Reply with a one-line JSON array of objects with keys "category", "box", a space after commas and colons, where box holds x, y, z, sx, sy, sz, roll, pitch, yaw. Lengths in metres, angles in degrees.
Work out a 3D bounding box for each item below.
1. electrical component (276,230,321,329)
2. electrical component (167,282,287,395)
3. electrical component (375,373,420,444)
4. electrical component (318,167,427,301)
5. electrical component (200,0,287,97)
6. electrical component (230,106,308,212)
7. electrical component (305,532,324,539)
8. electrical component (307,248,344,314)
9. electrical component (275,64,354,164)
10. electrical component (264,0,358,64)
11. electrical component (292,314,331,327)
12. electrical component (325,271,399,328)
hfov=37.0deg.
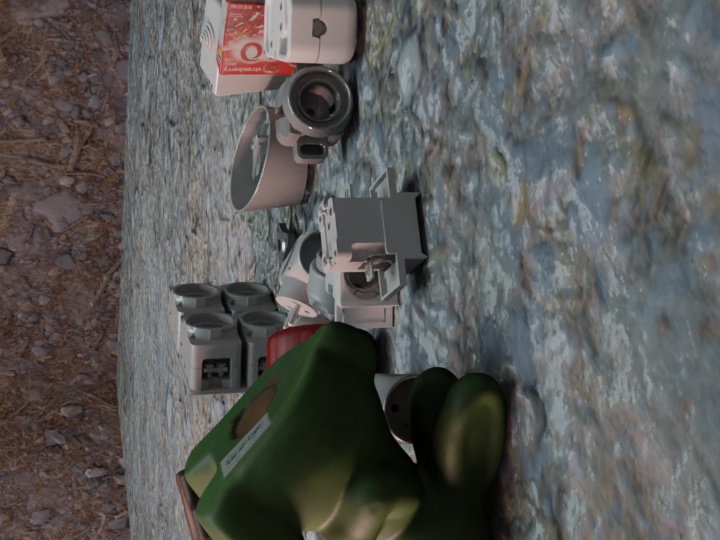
[{"category": "electrical component", "box": [-0.045, 0.013, 0.890, 0.079, 0.043, 0.077, -67, 9, -19]}, {"category": "electrical component", "box": [-0.137, 0.064, 1.122, 0.186, 0.105, 0.060, -135, 46, -66]}, {"category": "electrical component", "box": [0.007, 0.088, 0.689, 0.077, 0.079, 0.043, 162, 111, -73]}, {"category": "electrical component", "box": [0.006, -0.023, 0.712, 0.042, 0.064, 0.081, 132, 134, -68]}, {"category": "electrical component", "box": [-0.097, -0.213, 0.984, 0.048, 0.100, 0.099, 56, 146, 38]}, {"category": "electrical component", "box": [-0.085, -0.104, 1.006, 0.099, 0.064, 0.099, 179, 90, -73]}, {"category": "electrical component", "box": [-0.022, 0.225, 0.850, 0.083, 0.047, 0.075, 105, 157, -44]}, {"category": "electrical component", "box": [-0.017, -0.001, 0.826, 0.043, 0.043, 0.062, -118, 32, -56]}, {"category": "electrical component", "box": [-0.037, -0.129, 0.859, 0.057, 0.058, 0.078, 150, 118, -74]}, {"category": "electrical component", "box": [-0.037, -0.193, 0.851, 0.095, 0.059, 0.053, -140, 50, -68]}, {"category": "electrical component", "box": [-0.045, 0.068, 0.930, 0.078, 0.040, 0.040, 118, 146, -59]}, {"category": "electrical component", "box": [0.000, 0.000, 0.773, 0.064, 0.042, 0.081, -157, 67, -76]}]
